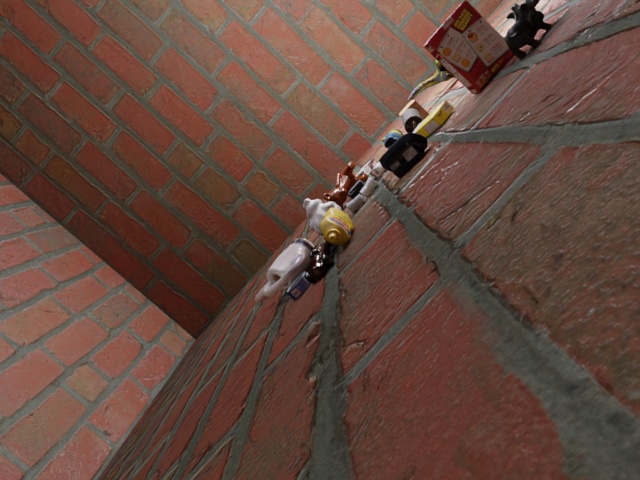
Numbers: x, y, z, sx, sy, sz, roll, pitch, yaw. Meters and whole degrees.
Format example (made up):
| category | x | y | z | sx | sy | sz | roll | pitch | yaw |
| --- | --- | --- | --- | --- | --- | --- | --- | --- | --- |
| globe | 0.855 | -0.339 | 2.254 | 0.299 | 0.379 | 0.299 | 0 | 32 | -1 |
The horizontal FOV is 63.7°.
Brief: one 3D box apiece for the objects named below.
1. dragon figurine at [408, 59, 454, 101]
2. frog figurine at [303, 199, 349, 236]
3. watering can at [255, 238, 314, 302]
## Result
| category | x | y | z | sx | sy | sz | roll | pitch | yaw |
| --- | --- | --- | --- | --- | --- | --- | --- | --- | --- |
| dragon figurine | 0.584 | -0.758 | 2.308 | 0.404 | 0.123 | 0.244 | -39 | -16 | 28 |
| frog figurine | 0.006 | -0.096 | 1.900 | 0.135 | 0.159 | 0.125 | -45 | 7 | 37 |
| watering can | -0.123 | 0.110 | 1.766 | 0.228 | 0.104 | 0.343 | -50 | 6 | -27 |
